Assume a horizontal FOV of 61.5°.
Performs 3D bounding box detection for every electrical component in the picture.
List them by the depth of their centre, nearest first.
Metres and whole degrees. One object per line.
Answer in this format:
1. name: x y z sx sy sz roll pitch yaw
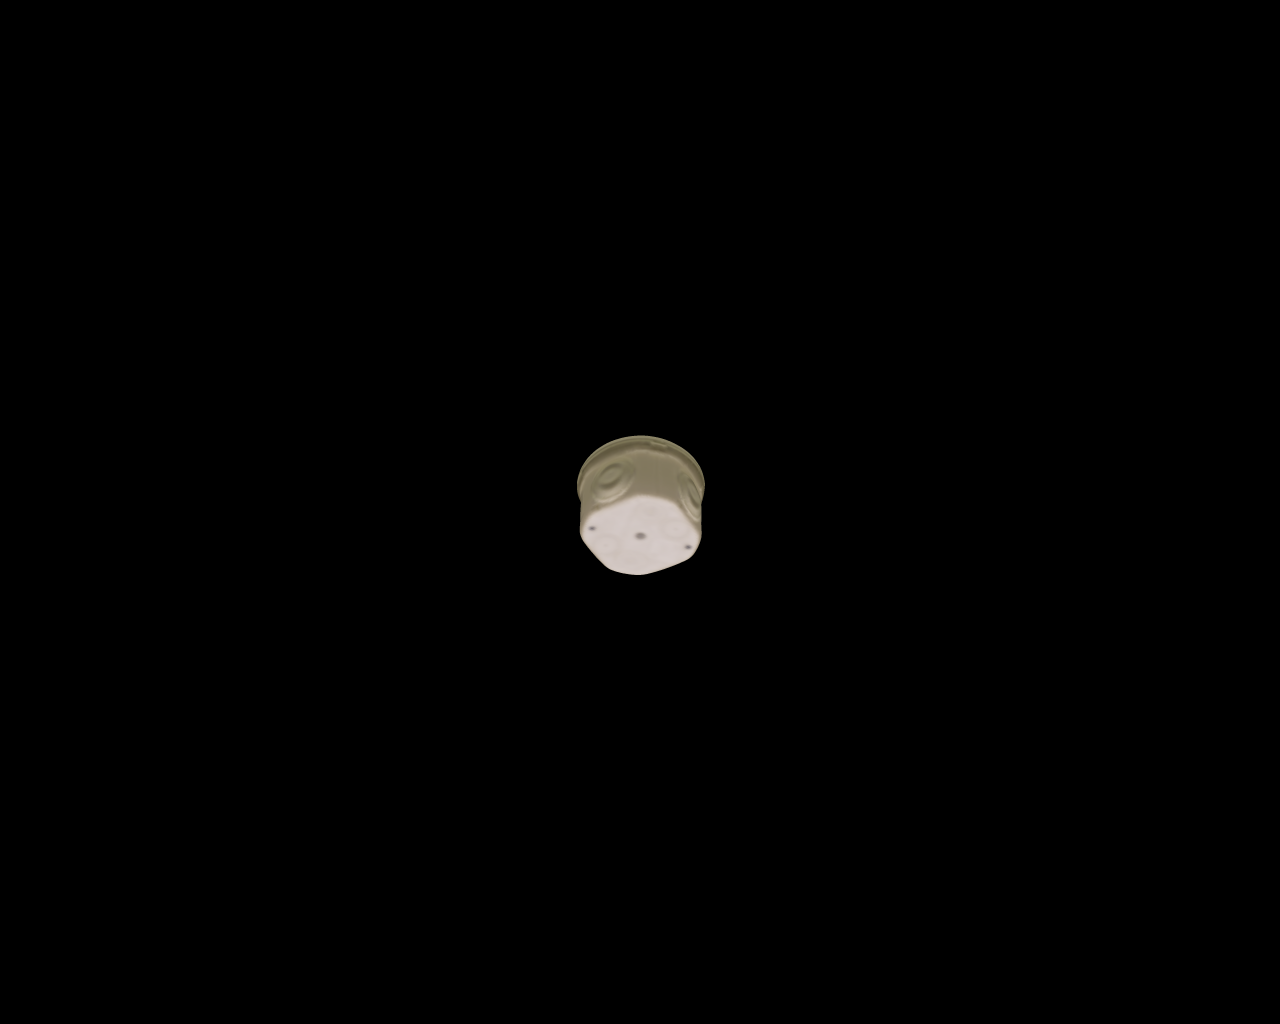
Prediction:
1. electrical component: 0.001 -0.003 0.650 0.080 0.051 0.080 0 -44 0
